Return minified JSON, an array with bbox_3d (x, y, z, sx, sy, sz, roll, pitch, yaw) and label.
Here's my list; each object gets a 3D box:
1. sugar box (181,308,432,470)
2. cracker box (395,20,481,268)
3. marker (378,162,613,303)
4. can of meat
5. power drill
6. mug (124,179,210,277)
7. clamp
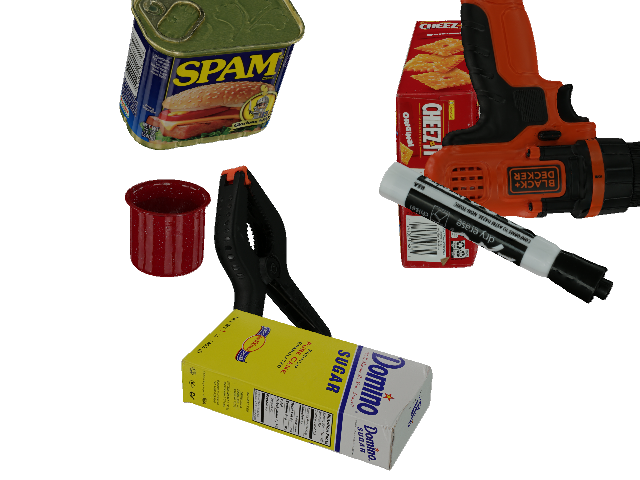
[{"bbox_3d":[-0.010,0.111,0.828,0.176,0.048,0.093,12,29,20],"label":"sugar box"},{"bbox_3d":[0.115,-0.095,0.980,0.072,0.164,0.213,1,27,11],"label":"cracker box"},{"bbox_3d":[0.084,-0.004,0.516,0.121,0.020,0.020,29,9,18],"label":"marker"},{"bbox_3d":[-0.070,-0.106,0.658,0.101,0.057,0.084,-12,-34,-28],"label":"can of meat"},{"bbox_3d":[0.155,-0.107,0.689,0.184,0.187,0.057,-3,1,-3],"label":"power drill"},{"bbox_3d":[-0.177,-0.017,1.186,0.093,0.081,0.117,-17,34,-37],"label":"mug"},{"bbox_3d":[-0.052,0.032,1.030,0.036,0.210,0.164,-10,0,32],"label":"clamp"}]
